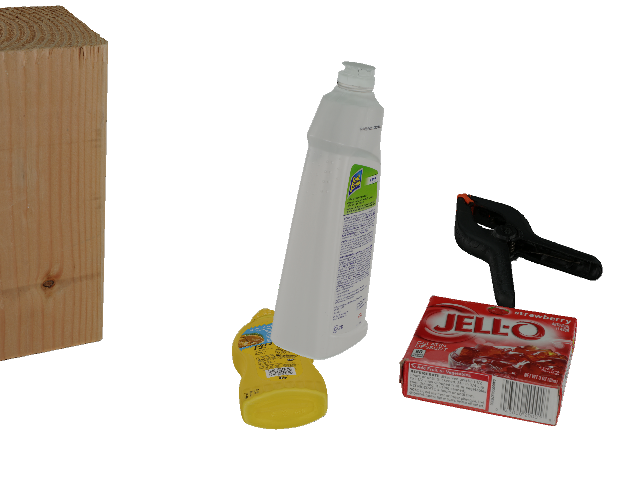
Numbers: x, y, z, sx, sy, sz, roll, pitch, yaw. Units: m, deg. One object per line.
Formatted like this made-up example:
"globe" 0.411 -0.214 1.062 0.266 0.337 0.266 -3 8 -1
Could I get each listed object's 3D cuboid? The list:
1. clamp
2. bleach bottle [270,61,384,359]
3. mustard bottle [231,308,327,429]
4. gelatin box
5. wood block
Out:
"clamp" 0.200 0.004 1.083 0.120 0.039 0.171 -8 40 -20
"bleach bottle" 0.016 -0.028 0.924 0.068 0.251 0.102 17 19 24
"mustard bottle" -0.053 0.137 1.236 0.096 0.058 0.191 -7 31 -7
"gelatin box" 0.097 0.066 0.609 0.089 0.030 0.073 9 29 17
"wood block" -0.194 -0.036 0.683 0.090 0.206 0.090 -10 31 -30
